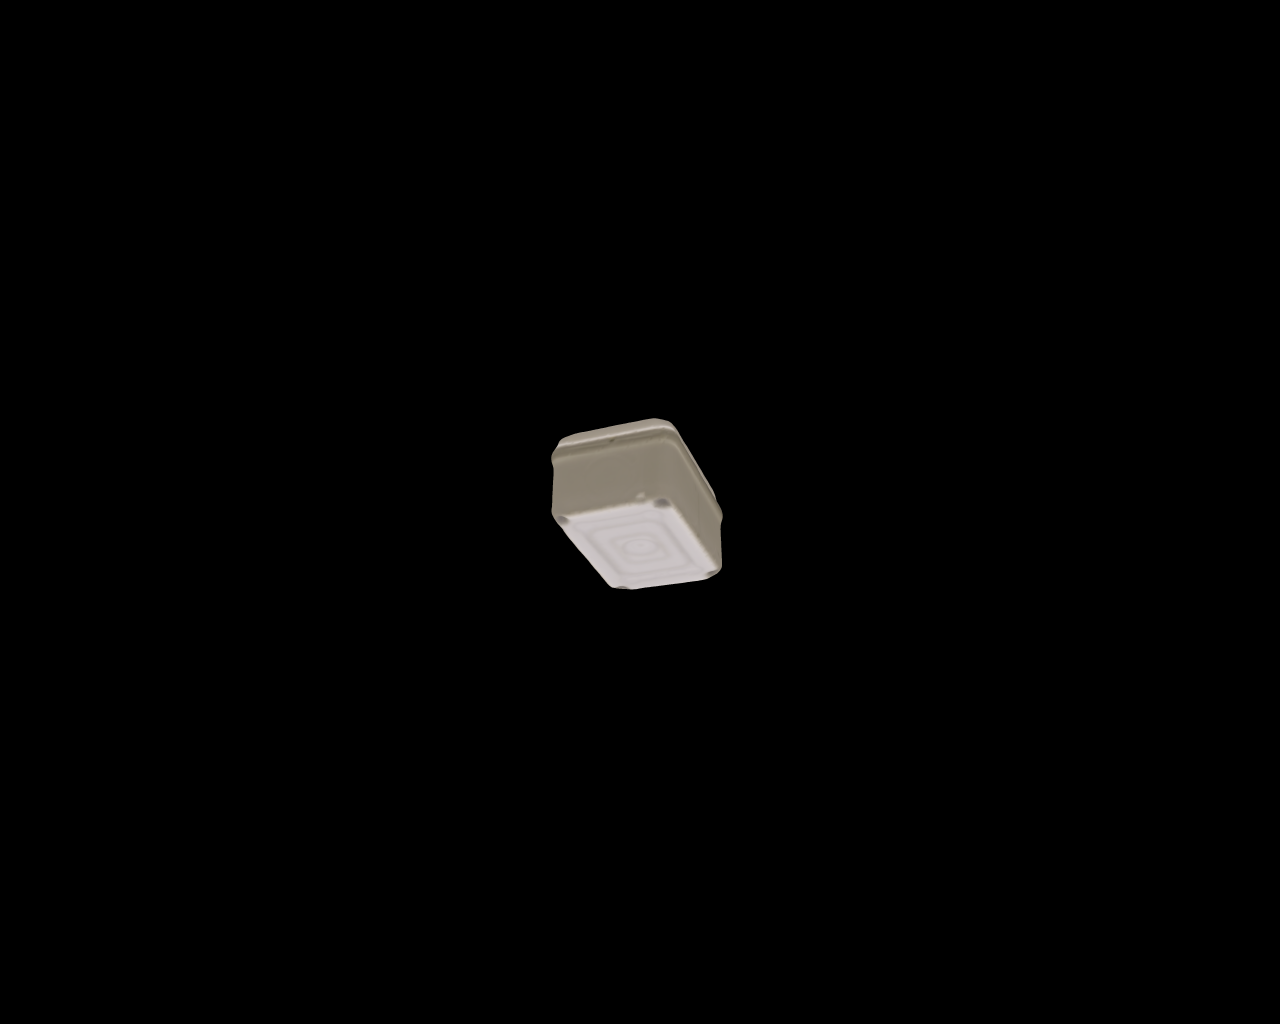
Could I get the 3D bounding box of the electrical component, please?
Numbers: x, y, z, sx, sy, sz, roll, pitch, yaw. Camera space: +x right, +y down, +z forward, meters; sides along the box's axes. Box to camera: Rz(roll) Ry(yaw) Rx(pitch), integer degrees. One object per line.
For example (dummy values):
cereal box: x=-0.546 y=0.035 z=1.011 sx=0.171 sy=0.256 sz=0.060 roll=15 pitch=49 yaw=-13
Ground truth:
electrical component: x=0.001 y=-0.003 z=0.650 sx=0.078 sy=0.057 sz=0.113 roll=-9 pitch=-30 yaw=17
